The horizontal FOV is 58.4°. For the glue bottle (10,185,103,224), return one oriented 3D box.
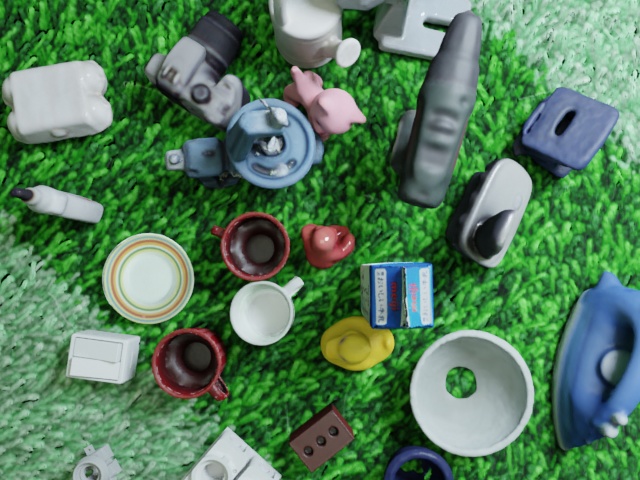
[{"bbox_3d":[-0.358,-0.051,0.763,0.078,0.173,0.037,14,87,2],"label":"glue bottle"}]

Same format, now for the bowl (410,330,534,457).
[{"bbox_3d":[0.203,0.207,0.794,0.167,0.074,0.167,0,87,1],"label":"bowl"}]

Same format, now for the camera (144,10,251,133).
[{"bbox_3d":[-0.156,-0.246,0.808,0.143,0.101,0.137,33,88,2],"label":"camera"}]

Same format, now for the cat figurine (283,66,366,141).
[{"bbox_3d":[0.003,-0.190,0.795,0.067,0.117,0.128,-42,87,-1],"label":"cat figurine"}]

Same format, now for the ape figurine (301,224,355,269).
[{"bbox_3d":[0.007,0.003,0.798,0.078,0.092,0.076,34,88,2],"label":"ape figurine"}]

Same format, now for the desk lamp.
[{"bbox_3d":[0.115,-0.337,0.754,0.203,0.213,0.118,11,87,1],"label":"desk lamp"}]

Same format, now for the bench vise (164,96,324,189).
[{"bbox_3d":[-0.097,-0.112,0.741,0.207,0.219,0.121,-27,87,-1],"label":"bench vise"}]

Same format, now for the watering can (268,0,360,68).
[{"bbox_3d":[-0.012,-0.306,0.763,0.173,0.194,0.101,29,88,2],"label":"watering can"}]

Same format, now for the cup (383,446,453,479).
[{"bbox_3d":[0.135,0.330,0.779,0.091,0.095,0.118,-29,87,-1],"label":"cup"}]

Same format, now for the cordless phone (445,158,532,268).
[{"bbox_3d":[0.241,-0.039,0.752,0.094,0.185,0.148,22,87,2],"label":"cordless phone"}]

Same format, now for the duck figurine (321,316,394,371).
[{"bbox_3d":[0.052,0.147,0.793,0.104,0.086,0.077,-4,87,0],"label":"duck figurine"}]

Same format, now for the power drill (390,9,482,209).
[{"bbox_3d":[0.146,-0.150,0.746,0.075,0.208,0.230,13,87,2],"label":"power drill"}]

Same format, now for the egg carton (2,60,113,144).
[{"bbox_3d":[-0.376,-0.196,0.823,0.150,0.069,0.107,-11,87,0],"label":"egg carton"}]

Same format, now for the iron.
[{"bbox_3d":[0.394,0.177,0.761,0.118,0.141,0.258,21,87,2],"label":"iron"}]

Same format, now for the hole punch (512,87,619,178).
[{"bbox_3d":[0.341,-0.153,0.804,0.101,0.091,0.109,34,88,2],"label":"hole punch"}]
